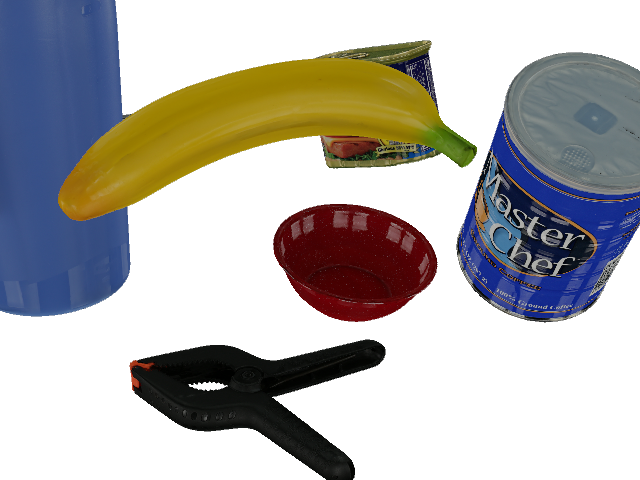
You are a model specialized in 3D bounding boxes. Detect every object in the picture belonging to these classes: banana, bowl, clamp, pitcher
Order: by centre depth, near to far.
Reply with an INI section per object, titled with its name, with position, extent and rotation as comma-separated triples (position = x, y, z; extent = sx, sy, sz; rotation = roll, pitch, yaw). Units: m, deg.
[banana]
position = -0.027, -0.054, 0.503
extent = 0.197, 0.037, 0.070
rotation = -10, 45, -13
[pitcher]
position = -0.197, -0.073, 0.693
extent = 0.149, 0.243, 0.145
rotation = -5, 27, -6
[clamp]
position = -0.051, 0.119, 0.875
extent = 0.210, 0.036, 0.164
rotation = 10, 31, 16
[bowl]
position = 0.031, 0.030, 1.053
extent = 0.162, 0.055, 0.162
rotation = 6, 36, -4

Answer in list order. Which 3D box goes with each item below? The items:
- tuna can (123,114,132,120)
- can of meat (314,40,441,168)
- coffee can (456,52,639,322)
[tuna can]
position = -0.164, -0.087, 0.988
extent = 0.086, 0.034, 0.086
rotation = 6, 25, -3
[can of meat]
position = 0.041, -0.103, 0.817
extent = 0.102, 0.084, 0.057
rotation = 2, 21, 41
[coffee can]
position = 0.148, -0.029, 0.655
extent = 0.102, 0.103, 0.140
rotation = 0, -35, -7
